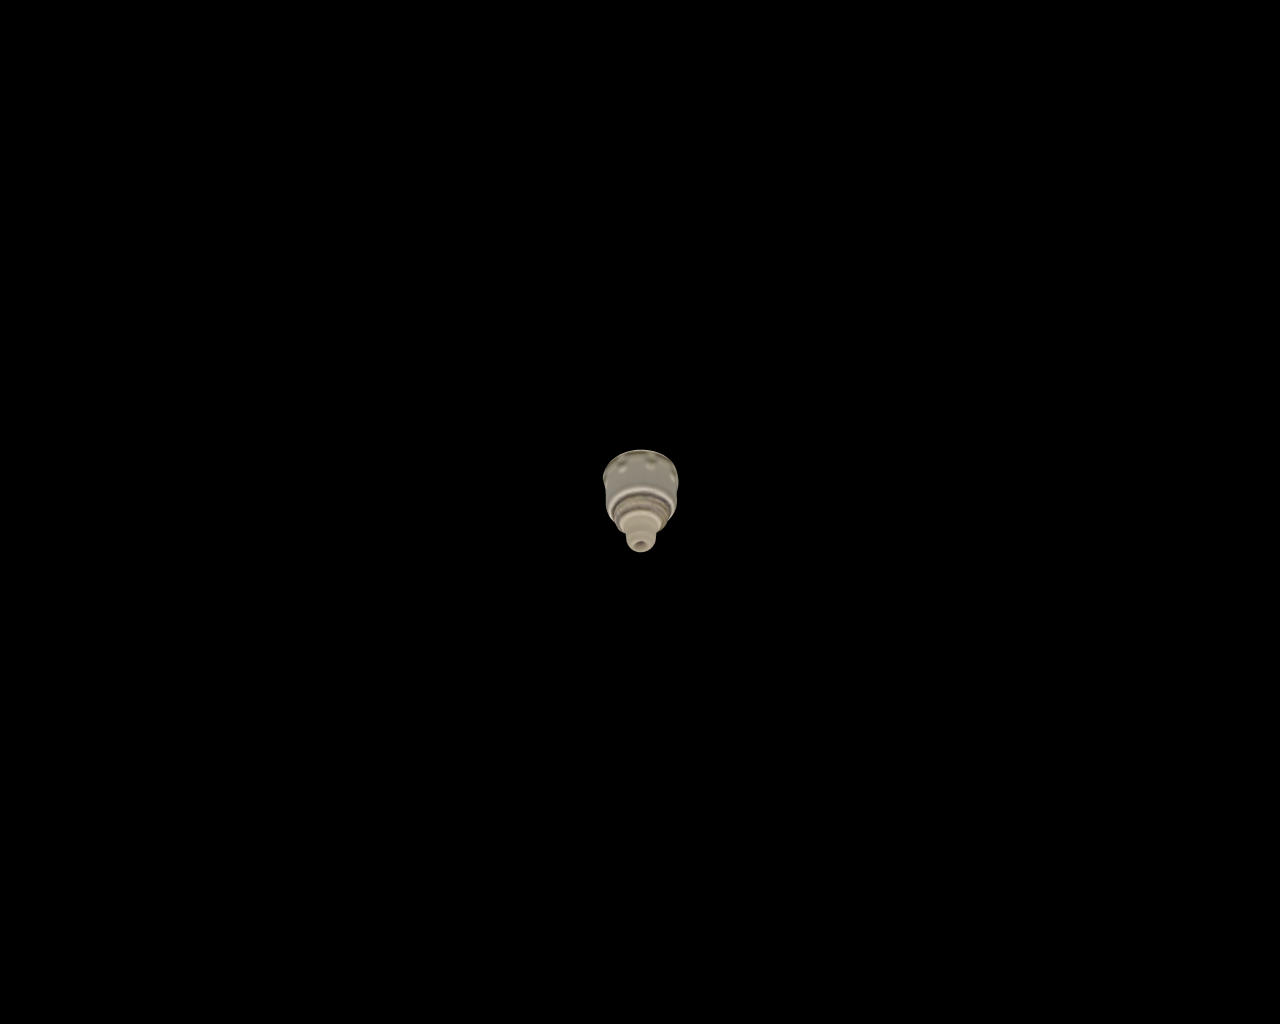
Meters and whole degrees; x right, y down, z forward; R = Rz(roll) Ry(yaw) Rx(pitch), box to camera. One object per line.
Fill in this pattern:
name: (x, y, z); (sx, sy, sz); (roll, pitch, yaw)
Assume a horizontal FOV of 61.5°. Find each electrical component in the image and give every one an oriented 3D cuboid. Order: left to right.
electrical component: (0.001, -0.003, 0.650); (0.048, 0.062, 0.048); (0, -40, 0)
